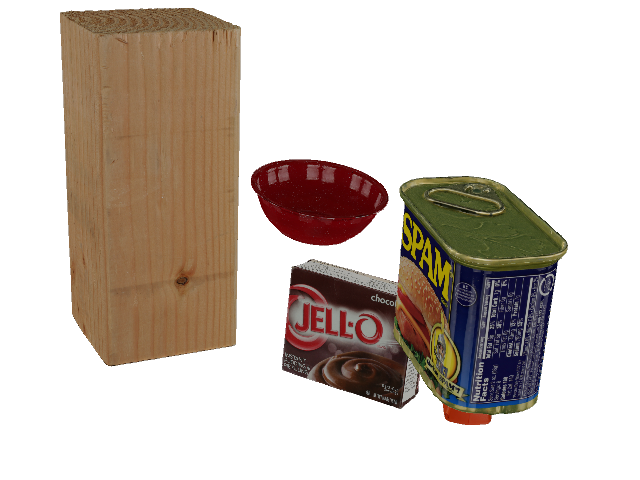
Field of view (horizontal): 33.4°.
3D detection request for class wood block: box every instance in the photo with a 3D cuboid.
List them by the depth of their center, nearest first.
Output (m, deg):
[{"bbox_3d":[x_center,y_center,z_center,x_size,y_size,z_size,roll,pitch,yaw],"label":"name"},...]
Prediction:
[{"bbox_3d":[-0.108,-0.037,0.677,0.090,0.206,0.090,-7,22,-25],"label":"wood block"}]

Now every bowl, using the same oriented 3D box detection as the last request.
[{"bbox_3d":[-0.005,-0.039,1.243,0.162,0.055,0.162,7,27,-4],"label":"bowl"}]

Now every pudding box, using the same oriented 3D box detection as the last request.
[{"bbox_3d":[0.027,0.072,0.845,0.114,0.090,0.039,14,19,25],"label":"pudding box"}]

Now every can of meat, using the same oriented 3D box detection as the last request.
[{"bbox_3d":[0.073,0.025,0.524,0.057,0.084,0.102,-4,25,-14],"label":"can of meat"}]

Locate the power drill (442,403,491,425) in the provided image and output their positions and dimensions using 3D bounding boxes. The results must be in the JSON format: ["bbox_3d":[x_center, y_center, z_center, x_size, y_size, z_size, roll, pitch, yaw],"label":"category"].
[{"bbox_3d":[0.168,0.104,1.165,0.057,0.188,0.184,5,24,4],"label":"power drill"}]
